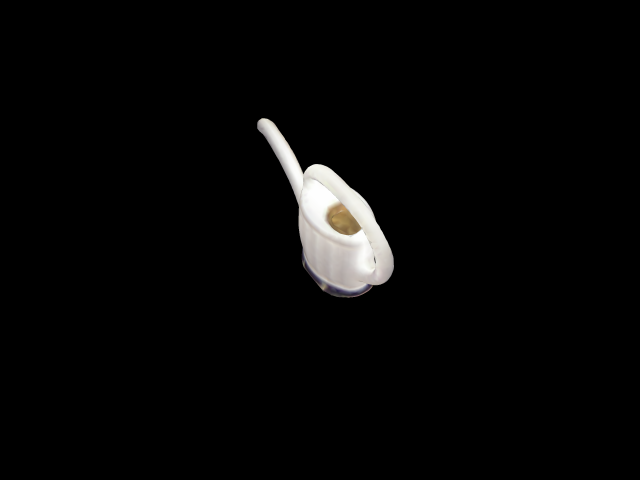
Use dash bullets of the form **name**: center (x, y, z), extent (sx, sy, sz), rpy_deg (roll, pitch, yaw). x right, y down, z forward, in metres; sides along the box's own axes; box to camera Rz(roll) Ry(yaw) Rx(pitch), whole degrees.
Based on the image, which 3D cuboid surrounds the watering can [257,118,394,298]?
- **watering can**: center (0.003, -0.043, 0.850), extent (0.105, 0.219, 0.353), rpy_deg (-27, 54, -21)
